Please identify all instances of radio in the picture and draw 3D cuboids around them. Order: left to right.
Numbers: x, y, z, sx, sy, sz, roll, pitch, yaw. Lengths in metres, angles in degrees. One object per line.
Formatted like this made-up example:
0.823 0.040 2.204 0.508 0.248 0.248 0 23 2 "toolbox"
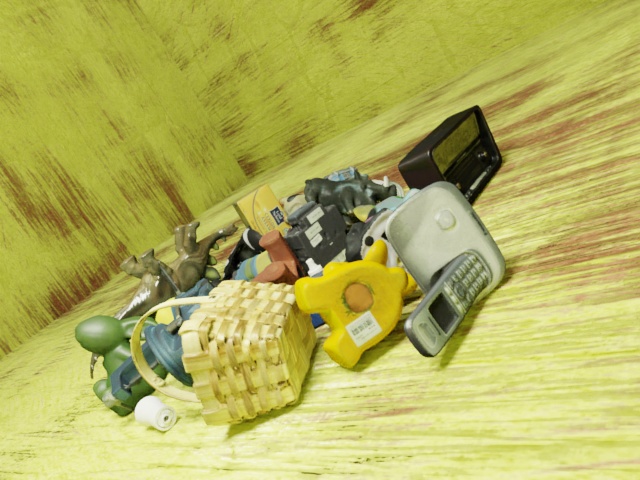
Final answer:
0.243 -0.139 0.972 0.073 0.131 0.229 -16 20 47 "radio"

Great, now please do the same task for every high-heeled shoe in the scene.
-0.171 0.056 1.201 0.145 0.086 0.249 -56 7 -11 "high-heeled shoe"

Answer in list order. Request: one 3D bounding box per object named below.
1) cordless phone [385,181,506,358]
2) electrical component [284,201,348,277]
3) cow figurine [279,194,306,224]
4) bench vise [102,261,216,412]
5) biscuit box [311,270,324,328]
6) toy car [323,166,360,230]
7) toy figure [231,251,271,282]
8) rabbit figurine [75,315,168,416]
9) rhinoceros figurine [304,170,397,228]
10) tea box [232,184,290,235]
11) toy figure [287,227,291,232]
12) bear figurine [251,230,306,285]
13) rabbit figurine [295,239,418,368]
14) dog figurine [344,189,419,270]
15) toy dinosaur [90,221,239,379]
0.119 0.032 0.600 0.089 0.146 0.184 -29 9 45 "cordless phone"
-0.002 -0.003 1.010 0.115 0.134 0.058 -39 16 -36 "electrical component"
0.008 -0.089 1.318 0.195 0.085 0.127 -10 6 -14 "cow figurine"
-0.255 0.172 0.877 0.240 0.128 0.224 -40 40 -4 "bench vise"
-0.047 0.116 0.839 0.203 0.059 0.063 -30 13 7 "biscuit box"
0.057 -0.076 1.189 0.109 0.161 0.103 -17 50 -32 "toy car"
-0.104 0.060 1.095 0.180 0.082 0.089 -21 -27 23 "toy figure"
-0.353 0.200 0.958 0.159 0.170 0.121 -37 16 -20 "rabbit figurine"
0.061 -0.088 1.093 0.190 0.073 0.112 3 65 7 "rhinoceros figurine"
-0.138 -0.047 1.371 0.098 0.169 0.068 -36 13 -17 "tea box"
-0.069 0.003 1.267 0.154 0.064 0.058 -34 -2 4 "toy figure"
-0.127 0.088 0.972 0.196 0.131 0.120 -22 43 12 "bear figurine"
0.043 0.071 0.710 0.162 0.122 0.173 -42 -3 -14 "rabbit figurine"
0.098 -0.007 0.885 0.191 0.108 0.219 -37 10 -13 "dog figurine"
-0.355 0.107 1.227 0.471 0.198 0.105 -39 17 -32 "toy dinosaur"
